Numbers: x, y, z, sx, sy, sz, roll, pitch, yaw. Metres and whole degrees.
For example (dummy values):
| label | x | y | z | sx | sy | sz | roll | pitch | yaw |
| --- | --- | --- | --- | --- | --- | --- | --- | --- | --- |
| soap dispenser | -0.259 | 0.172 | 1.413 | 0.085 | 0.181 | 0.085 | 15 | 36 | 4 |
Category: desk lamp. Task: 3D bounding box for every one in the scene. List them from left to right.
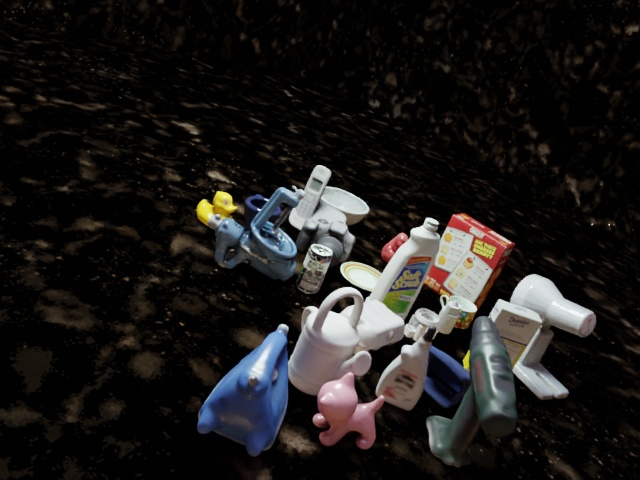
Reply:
| label | x | y | z | sx | sy | sz | roll | pitch | yaw |
| --- | --- | --- | --- | --- | --- | --- | --- | --- | --- |
| desk lamp | 0.508 | 0.211 | 1.288 | 0.118 | 0.213 | 0.202 | 4 | 29 | -34 |

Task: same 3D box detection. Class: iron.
| label | x | y | z | sx | sy | sz | roll | pitch | yaw |
| --- | --- | --- | --- | --- | --- | --- | --- | --- | --- |
| iron | -0.089 | 0.202 | 0.887 | 0.118 | 0.141 | 0.258 | 23 | 24 | 3 |

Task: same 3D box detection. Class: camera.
| label | x | y | z | sx | sy | sz | roll | pitch | yaw |
| --- | --- | --- | --- | --- | --- | --- | --- | --- | --- |
| camera | 0.013 | 0.005 | 1.439 | 0.143 | 0.101 | 0.137 | 23 | 24 | 2 |

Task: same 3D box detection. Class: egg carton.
| label | x | y | z | sx | sy | sz | roll | pitch | yaw |
| --- | --- | --- | --- | --- | --- | --- | --- | --- | --- |
| egg carton | 0.105 | 0.181 | 1.185 | 0.107 | 0.069 | 0.151 | 38 | 28 | 32 |

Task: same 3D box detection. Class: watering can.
| label | x | y | z | sx | sy | sz | roll | pitch | yaw |
| --- | --- | --- | --- | --- | --- | --- | --- | --- | --- |
| watering can | 0.024 | 0.170 | 0.987 | 0.172 | 0.194 | 0.101 | 33 | 26 | 24 |

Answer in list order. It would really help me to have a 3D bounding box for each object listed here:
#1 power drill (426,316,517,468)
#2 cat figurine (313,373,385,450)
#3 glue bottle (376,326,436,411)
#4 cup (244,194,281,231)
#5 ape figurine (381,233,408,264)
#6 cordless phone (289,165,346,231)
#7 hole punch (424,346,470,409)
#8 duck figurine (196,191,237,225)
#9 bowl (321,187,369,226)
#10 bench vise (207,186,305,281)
| label | x | y | z | sx | sy | sz | roll | pitch | yaw |
| --- | --- | --- | --- | --- | --- | --- | --- | --- | --- |
| power drill | 0.257 | 0.266 | 0.967 | 0.076 | 0.208 | 0.229 | 19 | 24 | -7 |
| cat figurine | 0.043 | 0.263 | 0.901 | 0.128 | 0.118 | 0.067 | 11 | 26 | -24 |
| glue bottle | 0.165 | 0.223 | 1.022 | 0.078 | 0.173 | 0.037 | 22 | 24 | 1 |
| cup | -0.156 | -0.055 | 1.428 | 0.092 | 0.095 | 0.117 | 11 | 26 | -24 |
| ape figurine | 0.213 | 0.023 | 1.582 | 0.078 | 0.092 | 0.076 | 7 | 28 | -30 |
| cordless phone | 0.010 | -0.096 | 1.544 | 0.147 | 0.185 | 0.094 | 27 | 24 | 10 |
| hole punch | 0.252 | 0.258 | 1.123 | 0.101 | 0.091 | 0.108 | -4 | 35 | -45 |
| duck figurine | -0.250 | -0.080 | 1.411 | 0.104 | 0.086 | 0.078 | 28 | 24 | 13 |
| bowl | 0.058 | -0.090 | 1.709 | 0.167 | 0.075 | 0.167 | 18 | 24 | -8 |
| bench vise | -0.128 | -0.024 | 1.232 | 0.208 | 0.220 | 0.121 | 10 | 26 | -25 |
